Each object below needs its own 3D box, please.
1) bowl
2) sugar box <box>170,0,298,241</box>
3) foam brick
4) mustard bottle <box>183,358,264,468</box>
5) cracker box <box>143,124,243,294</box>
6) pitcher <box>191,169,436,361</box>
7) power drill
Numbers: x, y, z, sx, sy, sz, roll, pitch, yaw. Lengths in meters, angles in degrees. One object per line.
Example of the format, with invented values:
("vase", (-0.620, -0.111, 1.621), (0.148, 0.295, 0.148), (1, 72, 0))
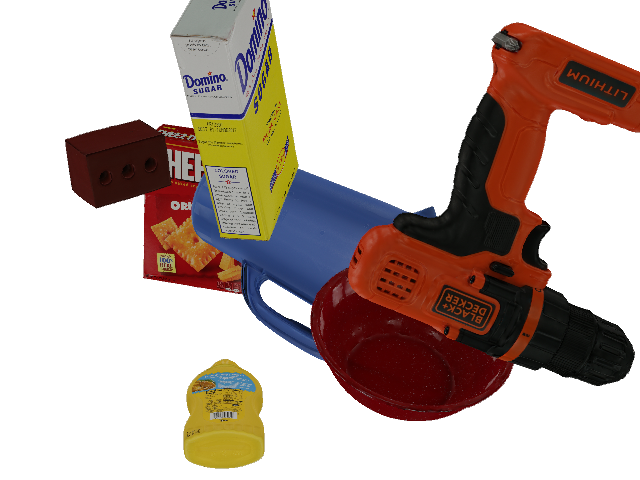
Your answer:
("bowl", (0.068, 0.088, 0.841), (0.162, 0.055, 0.162), (6, 41, -6))
("sugar box", (-0.056, -0.095, 0.756), (0.048, 0.176, 0.093), (5, 45, 13))
("foam brick", (-0.183, -0.070, 0.966), (0.078, 0.053, 0.051), (-20, 33, -27))
("mustard bottle", (-0.120, 0.205, 1.336), (0.096, 0.058, 0.191), (-3, 26, -3))
("cracker box", (-0.158, -0.040, 1.479), (0.164, 0.214, 0.072), (10, 23, 11))
("pitcher", (-0.014, 0.005, 1.073), (0.243, 0.145, 0.149), (26, 27, 26))
("power drill", (0.131, -0.017, 0.621), (0.184, 0.188, 0.057), (21, 13, -11))
